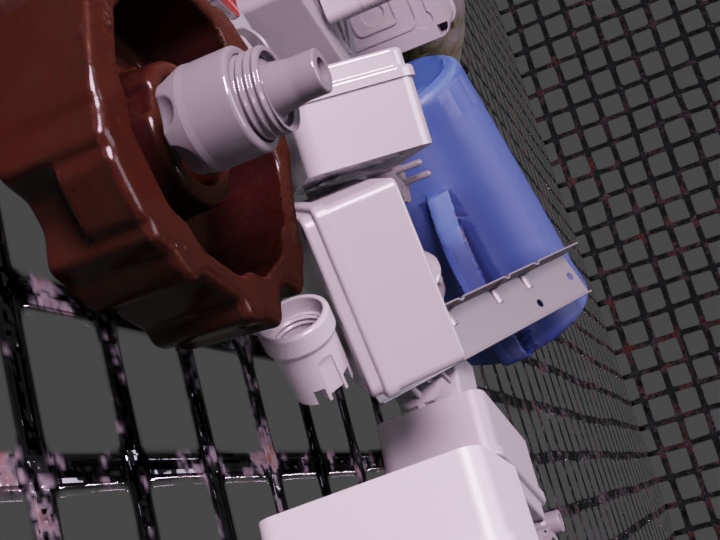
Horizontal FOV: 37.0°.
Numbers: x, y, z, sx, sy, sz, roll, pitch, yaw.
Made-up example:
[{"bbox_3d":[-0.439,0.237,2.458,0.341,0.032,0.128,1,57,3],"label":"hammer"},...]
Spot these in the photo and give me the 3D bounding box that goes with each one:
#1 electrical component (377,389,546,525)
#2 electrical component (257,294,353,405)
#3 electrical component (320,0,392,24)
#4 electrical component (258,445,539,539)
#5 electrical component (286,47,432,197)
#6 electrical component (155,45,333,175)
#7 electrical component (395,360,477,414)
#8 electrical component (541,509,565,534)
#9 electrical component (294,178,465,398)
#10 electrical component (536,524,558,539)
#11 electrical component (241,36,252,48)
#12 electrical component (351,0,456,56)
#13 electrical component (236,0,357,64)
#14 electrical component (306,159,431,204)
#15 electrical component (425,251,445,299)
[{"bbox_3d":[0.068,0.133,0.700,0.113,0.078,0.057,49,23,-52],"label":"electrical component"},{"bbox_3d":[-0.027,0.042,0.564,0.040,0.040,0.046,-85,156,-57],"label":"electrical component"},{"bbox_3d":[-0.007,-0.213,0.693,0.050,0.056,0.089,-54,123,-71],"label":"electrical component"},{"bbox_3d":[0.021,0.129,0.485,0.078,0.113,0.057,41,30,-61],"label":"electrical component"},{"bbox_3d":[-0.010,-0.086,0.643,0.113,0.078,0.057,167,-94,-80],"label":"electrical component"},{"bbox_3d":[-0.041,-0.064,0.404,0.043,0.062,0.043,55,24,-40],"label":"electrical component"},{"bbox_3d":[0.048,0.086,0.747,0.076,0.047,0.065,45,29,-48],"label":"electrical component"},{"bbox_3d":[0.129,0.205,0.845,0.048,0.062,0.048,-20,90,-74],"label":"electrical component"},{"bbox_3d":[0.003,0.006,0.608,0.109,0.056,0.108,-161,-132,-78],"label":"electrical component"},{"bbox_3d":[0.129,0.274,0.766,0.105,0.060,0.186,-8,79,-74],"label":"electrical component"},{"bbox_3d":[-0.071,-0.090,0.568,0.066,0.048,0.055,-83,157,-57],"label":"electrical component"},{"bbox_3d":[0.013,-0.214,0.873,0.078,0.113,0.057,64,20,-22],"label":"electrical component"},{"bbox_3d":[-0.049,-0.182,0.728,0.108,0.056,0.108,49,26,-52],"label":"electrical component"},{"bbox_3d":[0.011,-0.058,0.745,0.083,0.076,0.047,41,33,-60],"label":"electrical component"},{"bbox_3d":[0.045,0.018,0.827,0.062,0.048,0.048,62,16,-49],"label":"electrical component"}]
